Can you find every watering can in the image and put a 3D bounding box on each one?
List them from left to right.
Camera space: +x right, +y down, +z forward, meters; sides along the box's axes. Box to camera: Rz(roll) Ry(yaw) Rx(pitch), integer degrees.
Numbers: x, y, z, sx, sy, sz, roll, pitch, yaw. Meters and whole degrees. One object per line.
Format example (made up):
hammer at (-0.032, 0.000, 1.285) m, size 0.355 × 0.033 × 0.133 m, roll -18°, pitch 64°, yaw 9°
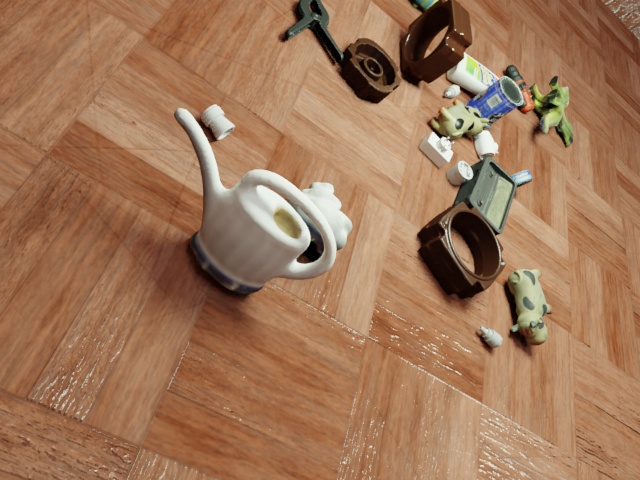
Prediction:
watering can at (-0.137, -0.041, 0.849) m, size 0.346 × 0.221 × 0.106 m, roll 40°, pitch 31°, yaw -11°

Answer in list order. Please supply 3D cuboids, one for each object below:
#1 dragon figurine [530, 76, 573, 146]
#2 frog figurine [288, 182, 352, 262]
dragon figurine at (0.866, -0.446, 1.871) m, size 0.240 × 0.121 × 0.420 m, roll 40°, pitch 50°, yaw -24°
frog figurine at (0.003, -0.051, 1.021) m, size 0.137 × 0.120 × 0.162 m, roll 28°, pitch 64°, yaw 1°
